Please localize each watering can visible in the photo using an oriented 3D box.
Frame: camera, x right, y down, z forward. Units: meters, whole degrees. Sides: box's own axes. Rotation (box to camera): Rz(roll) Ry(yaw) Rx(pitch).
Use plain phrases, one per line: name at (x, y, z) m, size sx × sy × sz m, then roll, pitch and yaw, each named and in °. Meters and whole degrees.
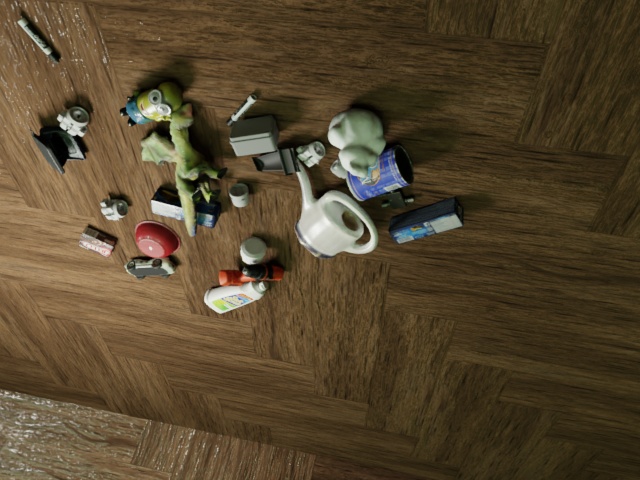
watering can at (0.004, -0.073, 1.446) m, size 0.346 × 0.106 × 0.220 m, roll 41°, pitch 133°, yaw -7°

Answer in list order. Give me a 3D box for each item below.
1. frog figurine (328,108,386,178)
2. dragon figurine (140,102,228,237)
frog figurine at (0.083, -0.229, 1.201) m, size 0.137 × 0.163 × 0.120 m, roll 20°, pitch 137°, yaw -5°
dragon figurine at (-0.397, -0.198, 1.430) m, size 0.244 × 0.124 × 0.401 m, roll 39°, pitch 131°, yaw 9°
